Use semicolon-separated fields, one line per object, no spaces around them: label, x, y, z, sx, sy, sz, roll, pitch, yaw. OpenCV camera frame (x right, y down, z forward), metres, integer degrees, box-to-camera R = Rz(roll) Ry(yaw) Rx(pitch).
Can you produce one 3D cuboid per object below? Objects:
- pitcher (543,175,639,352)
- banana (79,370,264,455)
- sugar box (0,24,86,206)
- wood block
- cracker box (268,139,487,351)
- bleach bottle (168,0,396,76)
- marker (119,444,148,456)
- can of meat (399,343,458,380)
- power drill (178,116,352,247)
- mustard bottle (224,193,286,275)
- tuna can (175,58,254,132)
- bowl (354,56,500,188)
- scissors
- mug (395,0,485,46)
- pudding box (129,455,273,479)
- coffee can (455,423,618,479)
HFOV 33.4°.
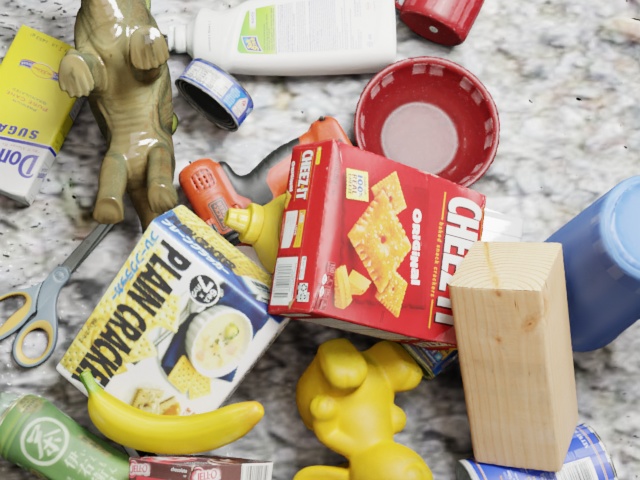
pitcher;0.303;0.021;1.076;0.145;0.243;0.149;30;72;3
banana;-0.148;0.176;1.034;0.198;0.037;0.070;7;115;17
sugar box;-0.320;-0.136;1.162;0.093;0.048;0.176;23;77;1
wood block;0.192;0.113;1.042;0.090;0.090;0.206;2;119;27
cracker box;0.062;0.010;1.034;0.213;0.072;0.164;16;78;-37
bleach bottle;-0.043;-0.235;1.193;0.251;0.068;0.102;-1;77;-2
marker;-0.214;0.193;1.120;0.020;0.020;0.121;-34;83;-10
can of meat;0.116;0.087;1.144;0.084;0.057;0.102;-41;84;-8
power drill;-0.035;-0.035;1.156;0.187;0.057;0.184;-29;90;-10
mustard bottle;-0.007;0.001;1.096;0.191;0.058;0.096;16;74;-20
tuna can;-0.114;-0.158;1.160;0.086;0.086;0.033;36;77;3
bowl;0.115;-0.119;1.184;0.162;0.055;0.162;1;79;-4
scissors;-0.273;0.059;1.143;0.201;0.016;0.096;-34;85;-9
mug;0.132;-0.276;1.206;0.117;0.093;0.081;22;82;32
pudding box;-0.115;0.229;1.030;0.090;0.113;0.039;-2;79;40
coffee can;0.223;0.257;1.096;0.140;0.103;0.103;-15;81;-7
